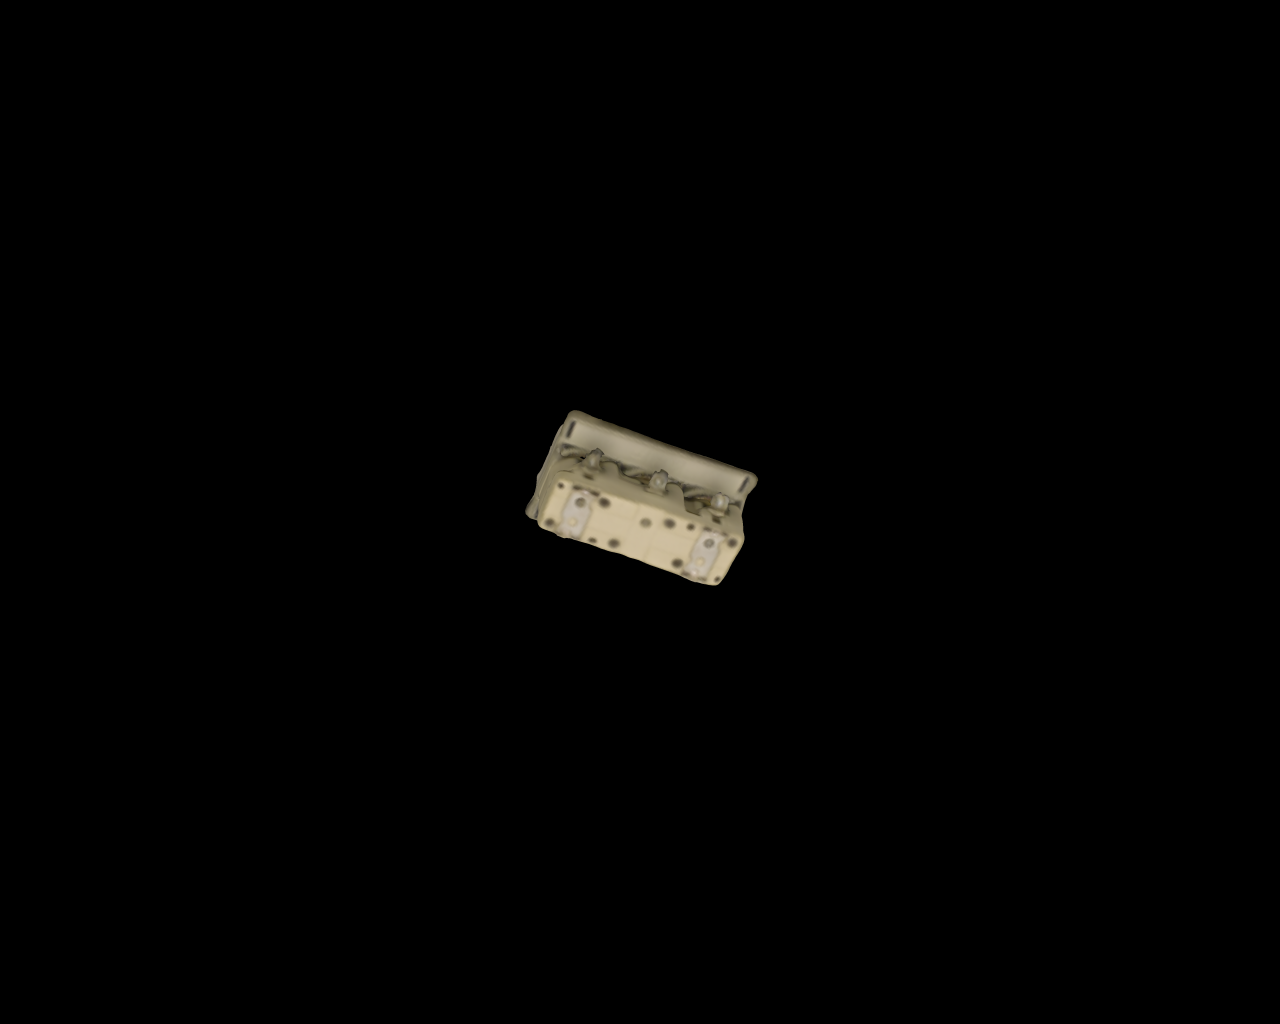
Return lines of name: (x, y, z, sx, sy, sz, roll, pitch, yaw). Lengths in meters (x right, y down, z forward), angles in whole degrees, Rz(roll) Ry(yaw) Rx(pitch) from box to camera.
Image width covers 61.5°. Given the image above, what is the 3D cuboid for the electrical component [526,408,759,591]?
electrical component: (0.001, -0.003, 0.650, 0.121, 0.078, 0.063, 20, 31, -13)
